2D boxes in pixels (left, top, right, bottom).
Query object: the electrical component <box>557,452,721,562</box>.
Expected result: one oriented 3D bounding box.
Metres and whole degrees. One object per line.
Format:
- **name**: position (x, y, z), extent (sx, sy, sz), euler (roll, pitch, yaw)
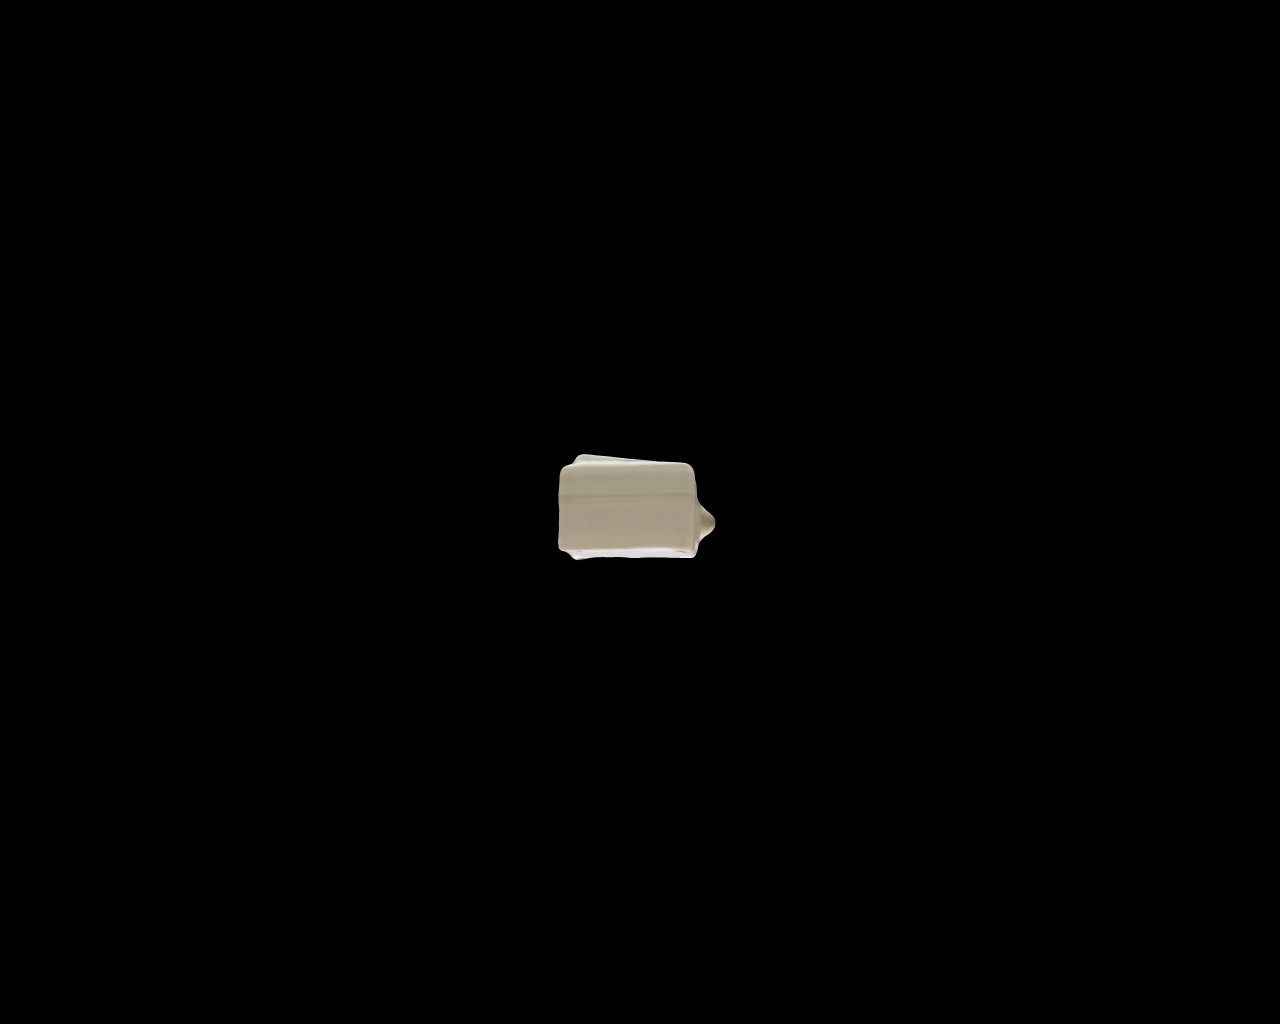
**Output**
- **electrical component**: position (0.001, -0.003, 0.650), extent (0.096, 0.061, 0.061), euler (-1, -7, 5)
